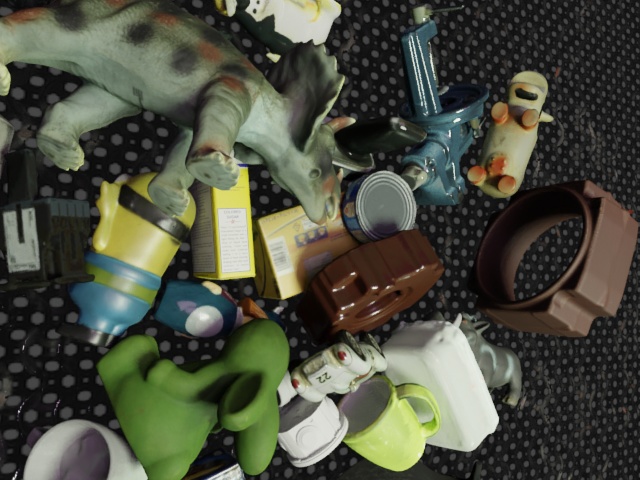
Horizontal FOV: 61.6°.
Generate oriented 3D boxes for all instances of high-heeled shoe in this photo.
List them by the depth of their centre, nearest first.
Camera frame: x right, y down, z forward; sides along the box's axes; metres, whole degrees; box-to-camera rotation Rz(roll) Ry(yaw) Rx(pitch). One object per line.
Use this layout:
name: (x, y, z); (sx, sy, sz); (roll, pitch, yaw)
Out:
high-heeled shoe: (0.115, 0.353, 0.711); (0.249, 0.086, 0.145); (-3, 121, -12)

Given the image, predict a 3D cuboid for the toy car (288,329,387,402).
toy car: (0.026, 0.141, 0.598); (0.073, 0.201, 0.056); (-33, 72, 8)

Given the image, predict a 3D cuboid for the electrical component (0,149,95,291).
electrical component: (-0.248, -0.016, 0.474); (0.047, 0.075, 0.119); (2, 78, -70)

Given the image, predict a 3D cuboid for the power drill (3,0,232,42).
power drill: (-0.186, -0.265, 0.548); (0.207, 0.086, 0.232); (53, 56, -22)

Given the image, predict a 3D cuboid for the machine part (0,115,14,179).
machine part: (-0.326, -0.031, 0.460); (0.079, 0.079, 0.243); (15, 81, -28)

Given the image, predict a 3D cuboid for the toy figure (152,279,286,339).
toy figure: (-0.104, 0.088, 0.591); (0.154, 0.064, 0.058); (22, 41, -25)

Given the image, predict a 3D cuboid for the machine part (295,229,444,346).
machine part: (0.058, 0.060, 0.621); (0.179, 0.179, 0.056); (-18, 65, -29)

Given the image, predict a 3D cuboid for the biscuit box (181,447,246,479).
biscuit box: (-0.172, 0.285, 0.538); (0.203, 0.063, 0.059); (-18, 95, -29)

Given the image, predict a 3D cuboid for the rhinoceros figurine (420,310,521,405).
rhinoceros figurine: (0.215, 0.162, 0.755); (0.190, 0.073, 0.112); (30, 73, -26)

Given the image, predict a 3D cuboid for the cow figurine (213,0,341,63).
cow figurine: (-0.066, -0.266, 0.620); (0.167, 0.068, 0.098); (15, 114, -29)

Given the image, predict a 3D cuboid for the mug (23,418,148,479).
mug: (-0.216, 0.212, 0.502); (0.107, 0.110, 0.081); (67, 43, -61)

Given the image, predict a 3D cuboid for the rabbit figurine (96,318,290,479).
rabbit figurine: (-0.100, 0.136, 0.508); (0.170, 0.159, 0.121); (-30, 127, -17)

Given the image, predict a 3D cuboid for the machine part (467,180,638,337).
machine part: (0.312, 0.024, 0.745); (0.087, 0.201, 0.201); (28, 75, -23)

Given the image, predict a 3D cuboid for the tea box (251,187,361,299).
tea box: (-0.001, -0.002, 0.645); (0.169, 0.068, 0.098); (-18, 96, -30)

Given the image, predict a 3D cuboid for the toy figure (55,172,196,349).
toy figure: (-0.186, 0.019, 0.530); (0.089, 0.082, 0.180); (18, 75, -8)

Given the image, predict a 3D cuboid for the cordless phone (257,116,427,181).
cordless phone: (0.016, -0.118, 0.595); (0.146, 0.184, 0.088); (17, 84, -28)

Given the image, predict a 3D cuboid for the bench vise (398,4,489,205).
bench vise: (0.140, -0.171, 0.694); (0.224, 0.129, 0.240); (-38, 123, -33)

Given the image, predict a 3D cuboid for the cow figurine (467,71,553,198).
cow figurine: (0.289, -0.156, 0.799); (0.127, 0.086, 0.194); (17, 92, -67)

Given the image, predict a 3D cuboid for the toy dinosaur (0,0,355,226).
toy dinosaur: (-0.141, -0.142, 0.459); (0.405, 0.131, 0.192); (29, 55, -6)
